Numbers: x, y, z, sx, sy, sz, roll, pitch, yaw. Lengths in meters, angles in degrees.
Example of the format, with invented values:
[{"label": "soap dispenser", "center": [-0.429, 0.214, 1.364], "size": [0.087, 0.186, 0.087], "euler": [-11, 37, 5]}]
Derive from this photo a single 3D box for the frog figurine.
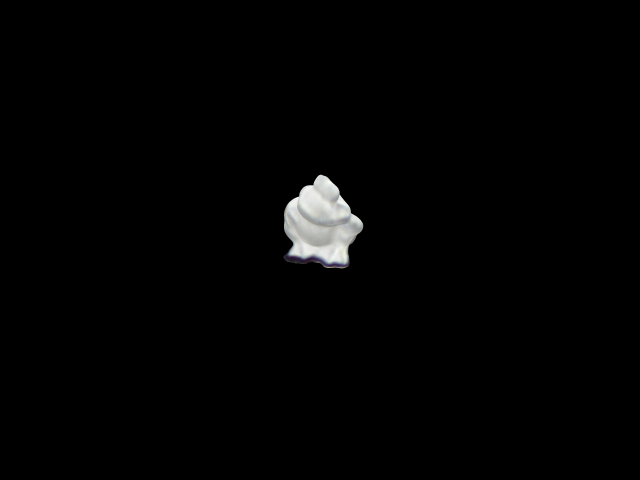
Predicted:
[{"label": "frog figurine", "center": [0.003, -0.043, 0.850], "size": [0.138, 0.156, 0.124], "euler": [20, 36, 31]}]
